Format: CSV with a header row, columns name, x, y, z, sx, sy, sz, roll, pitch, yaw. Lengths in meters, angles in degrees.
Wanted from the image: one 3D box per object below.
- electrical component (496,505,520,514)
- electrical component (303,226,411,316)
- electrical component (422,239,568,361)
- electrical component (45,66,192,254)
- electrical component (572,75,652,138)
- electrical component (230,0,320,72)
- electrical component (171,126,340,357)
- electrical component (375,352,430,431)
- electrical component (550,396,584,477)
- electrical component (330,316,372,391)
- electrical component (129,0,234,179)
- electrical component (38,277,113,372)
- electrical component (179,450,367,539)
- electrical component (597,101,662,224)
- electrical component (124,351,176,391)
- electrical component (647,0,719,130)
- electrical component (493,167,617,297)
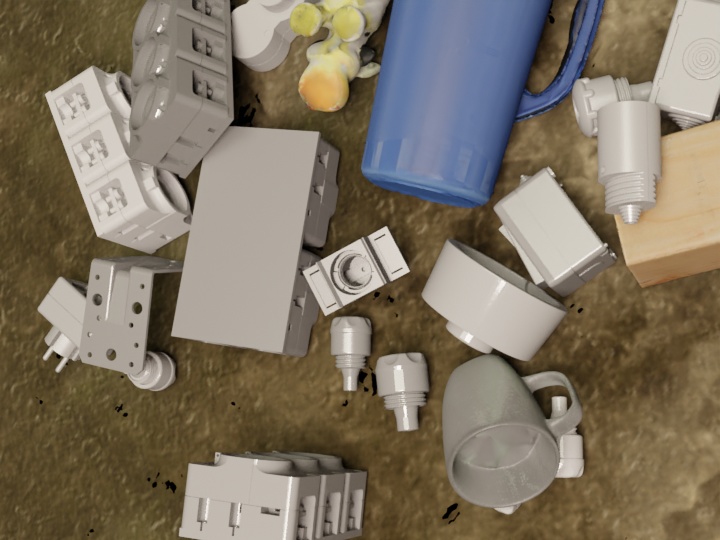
name,x,y,z,sx,sy,sz,roll,pitch,yaw
electrical component,0.099,0.163,0.844,0.061,0.035,0.035,26,91,25
electrical component,0.000,0.000,0.893,0.081,0.064,0.042,-27,88,14
electrical component,0.099,0.029,0.831,0.108,0.108,0.060,34,100,22
electrical component,-0.213,-0.101,0.977,0.062,0.089,0.150,-29,72,14
electrical component,0.202,-0.134,0.853,0.062,0.048,0.048,-13,76,9
electrical component,-0.071,-0.245,0.958,0.138,0.074,0.052,-48,69,7
electrical component,-0.087,-0.025,0.932,0.105,0.060,0.186,7,83,22
electrical component,0.036,0.099,0.874,0.043,0.043,0.062,-10,79,19
electrical component,0.155,0.129,0.829,0.035,0.035,0.061,-4,78,20
electrical component,-0.008,0.070,0.900,0.035,0.035,0.061,-2,82,20
electrical component,-0.161,-0.171,0.940,0.089,0.062,0.150,-42,42,40
electrical component,-0.264,0.058,0.992,0.066,0.047,0.076,38,95,22
electrical component,-0.062,0.176,0.839,0.089,0.150,0.061,3,83,21
electrical component,0.188,-0.072,0.749,0.043,0.043,0.081,-2,79,20
electrical component,-0.190,0.088,0.951,0.035,0.061,0.035,-4,80,20
electrical component,0.254,-0.153,0.806,0.048,0.100,0.099,18,98,19
electrical component,0.147,-0.032,0.845,0.061,0.062,0.096,-37,70,11
